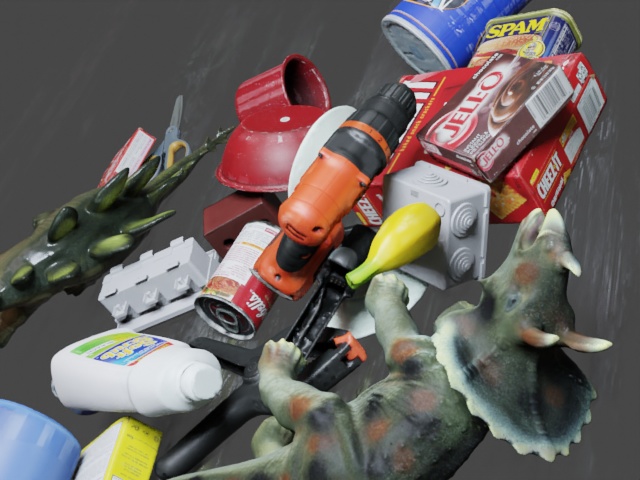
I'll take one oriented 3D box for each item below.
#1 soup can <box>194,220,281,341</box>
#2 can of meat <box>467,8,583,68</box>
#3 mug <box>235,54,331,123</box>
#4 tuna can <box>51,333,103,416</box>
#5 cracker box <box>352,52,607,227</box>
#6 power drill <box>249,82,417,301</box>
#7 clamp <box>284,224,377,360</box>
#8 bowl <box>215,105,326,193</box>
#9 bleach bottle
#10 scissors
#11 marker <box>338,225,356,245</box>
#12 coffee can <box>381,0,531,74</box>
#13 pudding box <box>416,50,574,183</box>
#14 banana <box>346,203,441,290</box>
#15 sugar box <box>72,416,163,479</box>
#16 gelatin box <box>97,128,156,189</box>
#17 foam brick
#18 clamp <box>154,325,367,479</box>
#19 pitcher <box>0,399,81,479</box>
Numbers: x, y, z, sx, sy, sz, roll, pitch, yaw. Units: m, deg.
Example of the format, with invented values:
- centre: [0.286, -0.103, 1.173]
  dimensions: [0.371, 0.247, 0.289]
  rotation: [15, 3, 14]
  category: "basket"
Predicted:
- centre: [-0.070, 0.039, 1.055]
  dimensions: [0.069, 0.068, 0.102]
  rotation: [-1, 47, 42]
  category: "soup can"
- centre: [0.203, -0.181, 1.083]
  dimensions: [0.102, 0.057, 0.083]
  rotation: [0, 50, 42]
  category: "can of meat"
- centre: [-0.040, -0.165, 1.271]
  dimensions: [0.082, 0.093, 0.117]
  rotation: [-18, 6, 34]
  category: "mug"
- centre: [-0.236, 0.140, 1.115]
  dimensions: [0.086, 0.033, 0.086]
  rotation: [-24, 35, 18]
  category: "tuna can"
- centre: [0.141, -0.094, 1.016]
  dimensions: [0.214, 0.072, 0.164]
  rotation: [1, 48, 43]
  category: "cracker box"
- centre: [0.010, -0.038, 0.948]
  dimensions: [0.184, 0.057, 0.188]
  rotation: [-51, -6, -31]
  category: "power drill"
- centre: [0.012, 0.041, 0.925]
  dimensions: [0.120, 0.039, 0.171]
  rotation: [-55, -5, 19]
  category: "clamp"
- centre: [-0.037, -0.106, 1.152]
  dimensions: [0.162, 0.055, 0.162]
  rotation: [-6, 24, 2]
  category: "bowl"
- centre: [-0.154, 0.121, 0.962]
  dimensions: [0.102, 0.068, 0.251]
  rotation: [-18, 6, -34]
  category: "bleach bottle"
- centre: [-0.214, -0.130, 1.443]
  dimensions: [0.096, 0.016, 0.202]
  rotation: [-33, 33, 7]
  category: "scissors"
- centre: [-0.007, 0.001, 1.087]
  dimensions: [0.121, 0.020, 0.020]
  rotation: [-9, 42, 36]
  category: "marker"
- centre: [0.151, -0.252, 1.164]
  dimensions: [0.140, 0.102, 0.103]
  rotation: [-46, 34, -5]
  category: "coffee can"
- centre: [0.150, -0.108, 0.922]
  dimensions: [0.113, 0.039, 0.090]
  rotation: [-45, 33, -8]
  category: "pudding box"
- centre: [0.062, -0.005, 0.826]
  dimensions: [0.070, 0.037, 0.197]
  rotation: [-23, 2, 13]
  category: "banana"
- centre: [-0.194, 0.246, 0.917]
  dimensions: [0.093, 0.048, 0.176]
  rotation: [-40, 28, 39]
  category: "sugar box"
- centre: [-0.258, -0.096, 1.406]
  dimensions: [0.073, 0.030, 0.089]
  rotation: [-38, 24, 47]
  category: "gelatin box"
- centre: [-0.080, -0.020, 1.151]
  dimensions: [0.078, 0.053, 0.051]
  rotation: [-29, 34, 14]
  category: "foam brick"
- centre: [-0.056, 0.133, 0.954]
  dimensions: [0.210, 0.036, 0.164]
  rotation: [-17, 38, 31]
  category: "clamp"
- centre: [-0.312, 0.263, 0.915]
  dimensions: [0.145, 0.149, 0.242]
  rotation: [-48, 18, 60]
  category: "pitcher"
